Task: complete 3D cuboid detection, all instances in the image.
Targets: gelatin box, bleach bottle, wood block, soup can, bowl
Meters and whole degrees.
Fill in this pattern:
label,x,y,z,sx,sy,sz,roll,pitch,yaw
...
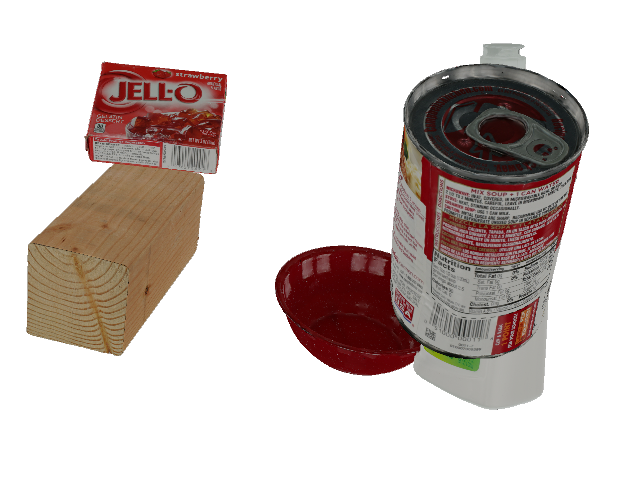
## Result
label,x,y,z,sx,sy,sz,roll,pitch,yaw
gelatin box,-0.111,-0.085,0.733,0.089,0.073,0.030,6,-39,-5
bleach bottle,0.119,-0.013,0.761,0.067,0.251,0.103,-9,18,-31
wood block,-0.182,0.007,0.978,0.090,0.091,0.206,13,27,7
soup can,0.064,-0.009,0.426,0.068,0.102,0.068,0,44,0
bowl,0.035,0.071,0.953,0.162,0.055,0.162,8,32,-5
